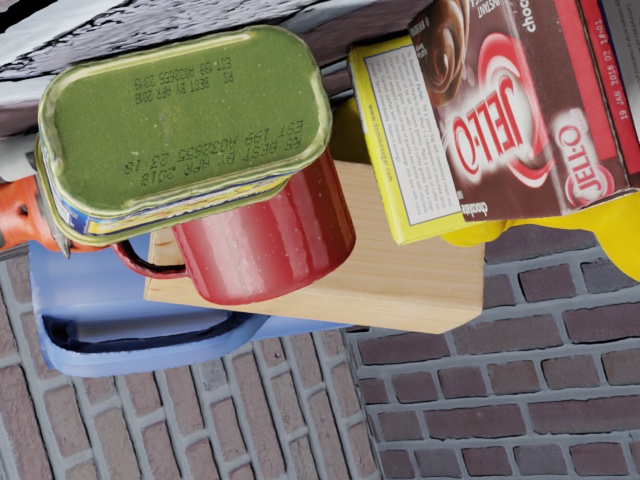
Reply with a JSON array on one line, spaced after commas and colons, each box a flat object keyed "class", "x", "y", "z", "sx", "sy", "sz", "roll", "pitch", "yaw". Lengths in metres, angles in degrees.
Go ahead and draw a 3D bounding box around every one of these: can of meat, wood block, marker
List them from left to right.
[{"class": "marker", "x": -0.084, "y": -0.050, "z": 0.461, "sx": 0.121, "sy": 0.020, "sz": 0.020, "roll": -15, "pitch": -178, "yaw": 11}, {"class": "can of meat", "x": -0.052, "y": -0.037, "z": 0.390, "sx": 0.102, "sy": 0.057, "sz": 0.084, "roll": -16, "pitch": 180, "yaw": -14}, {"class": "wood block", "x": -0.005, "y": 0.001, "z": 0.694, "sx": 0.206, "sy": 0.091, "sz": 0.090, "roll": 7, "pitch": 165, "yaw": -11}]

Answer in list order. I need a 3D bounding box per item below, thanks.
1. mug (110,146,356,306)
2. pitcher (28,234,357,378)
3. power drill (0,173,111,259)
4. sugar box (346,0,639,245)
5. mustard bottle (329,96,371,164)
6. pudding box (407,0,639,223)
[{"class": "mug", "x": -0.043, "y": -0.018, "z": 0.498, "sx": 0.117, "sy": 0.081, "sz": 0.093, "roll": -20, "pitch": -162, "yaw": -3}, {"class": "pitcher", "x": -0.088, "y": 0.026, "z": 0.786, "sx": 0.242, "sy": 0.149, "sz": 0.145, "roll": -4, "pitch": 168, "yaw": -5}, {"class": "power drill", "x": -0.186, "y": -0.006, "z": 0.566, "sx": 0.188, "sy": 0.057, "sz": 0.184, "roll": -16, "pitch": -173, "yaw": 12}, {"class": "sugar box", "x": 0.108, "y": -0.065, "z": 0.490, "sx": 0.176, "sy": 0.093, "sz": 0.048, "roll": -15, "pitch": -177, "yaw": 0}, {"class": "mustard bottle", "x": 0.096, "y": -0.069, "z": 0.779, "sx": 0.191, "sy": 0.058, "sz": 0.096, "roll": -2, "pitch": 156, "yaw": -31}, {"class": "pudding box", "x": 0.074, "y": -0.054, "z": 0.403, "sx": 0.039, "sy": 0.090, "sz": 0.113, "roll": -16, "pitch": -178, "yaw": -7}]
